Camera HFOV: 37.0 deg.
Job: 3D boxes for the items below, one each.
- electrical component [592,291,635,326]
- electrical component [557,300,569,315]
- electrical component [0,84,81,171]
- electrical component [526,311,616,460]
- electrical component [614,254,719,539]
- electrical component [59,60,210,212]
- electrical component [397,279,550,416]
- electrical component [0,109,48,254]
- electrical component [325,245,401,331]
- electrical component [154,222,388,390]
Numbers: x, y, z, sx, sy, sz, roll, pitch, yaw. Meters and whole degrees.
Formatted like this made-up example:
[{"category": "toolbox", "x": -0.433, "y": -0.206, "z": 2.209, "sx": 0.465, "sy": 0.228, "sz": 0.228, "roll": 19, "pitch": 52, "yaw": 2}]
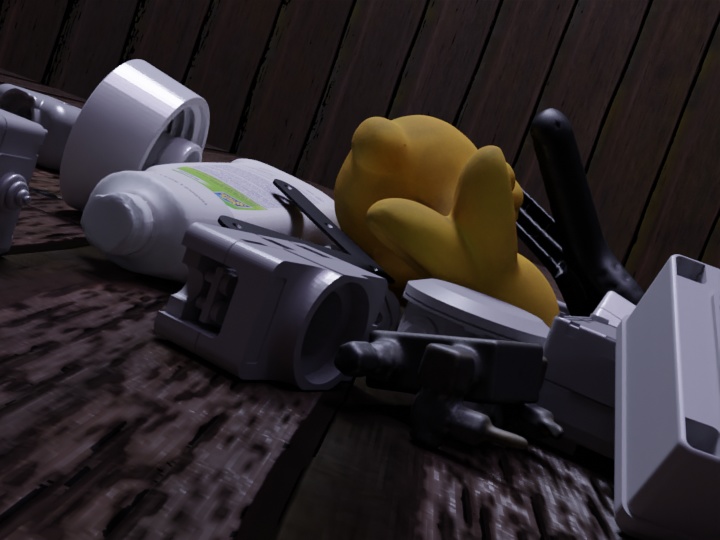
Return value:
[{"category": "electrical component", "x": 0.151, "y": 0.068, "z": 0.595, "sx": 0.083, "sy": 0.047, "sz": 0.075, "roll": 34, "pitch": 46, "yaw": 10}, {"category": "electrical component", "x": 0.102, "y": 0.033, "z": 0.786, "sx": 0.077, "sy": 0.047, "sz": 0.066, "roll": 14, "pitch": 8, "yaw": -44}, {"category": "electrical component", "x": -0.271, "y": -0.119, "z": 0.907, "sx": 0.095, "sy": 0.053, "sz": 0.059, "roll": 24, "pitch": 7, "yaw": 32}, {"category": "electrical component", "x": 0.124, "y": 0.060, "z": 0.528, "sx": 0.062, "sy": 0.061, "sz": 0.096, "roll": 23, "pitch": 6, "yaw": 23}, {"category": "electrical component", "x": 0.158, "y": 0.061, "z": 0.416, "sx": 0.109, "sy": 0.056, "sz": 0.108, "roll": 20, "pitch": 42, "yaw": -3}, {"category": "electrical component", "x": -0.139, "y": -0.076, "z": 0.705, "sx": 0.060, "sy": 0.108, "sz": 0.108, "roll": 27, "pitch": 7, "yaw": 9}, {"category": "electrical component", "x": 0.055, "y": 0.039, "z": 0.544, "sx": 0.080, "sy": 0.051, "sz": 0.080, "roll": 20, "pitch": 6, "yaw": -2}, {"category": "electrical component", "x": -0.187, "y": -0.047, "z": 0.464, "sx": 0.096, "sy": 0.061, "sz": 0.061, "roll": 22, "pitch": 6, "yaw": 17}, {"category": "electrical component", "x": -0.005, "y": 0.016, "z": 0.611, "sx": 0.044, "sy": 0.044, "sz": 0.065, "roll": 17, "pitch": 11, "yaw": -29}, {"category": "electrical component", "x": -0.032, "y": 0.017, "z": 0.456, "sx": 0.056, "sy": 0.050, "sz": 0.089, "roll": 23, "pitch": 6, "yaw": 30}]
